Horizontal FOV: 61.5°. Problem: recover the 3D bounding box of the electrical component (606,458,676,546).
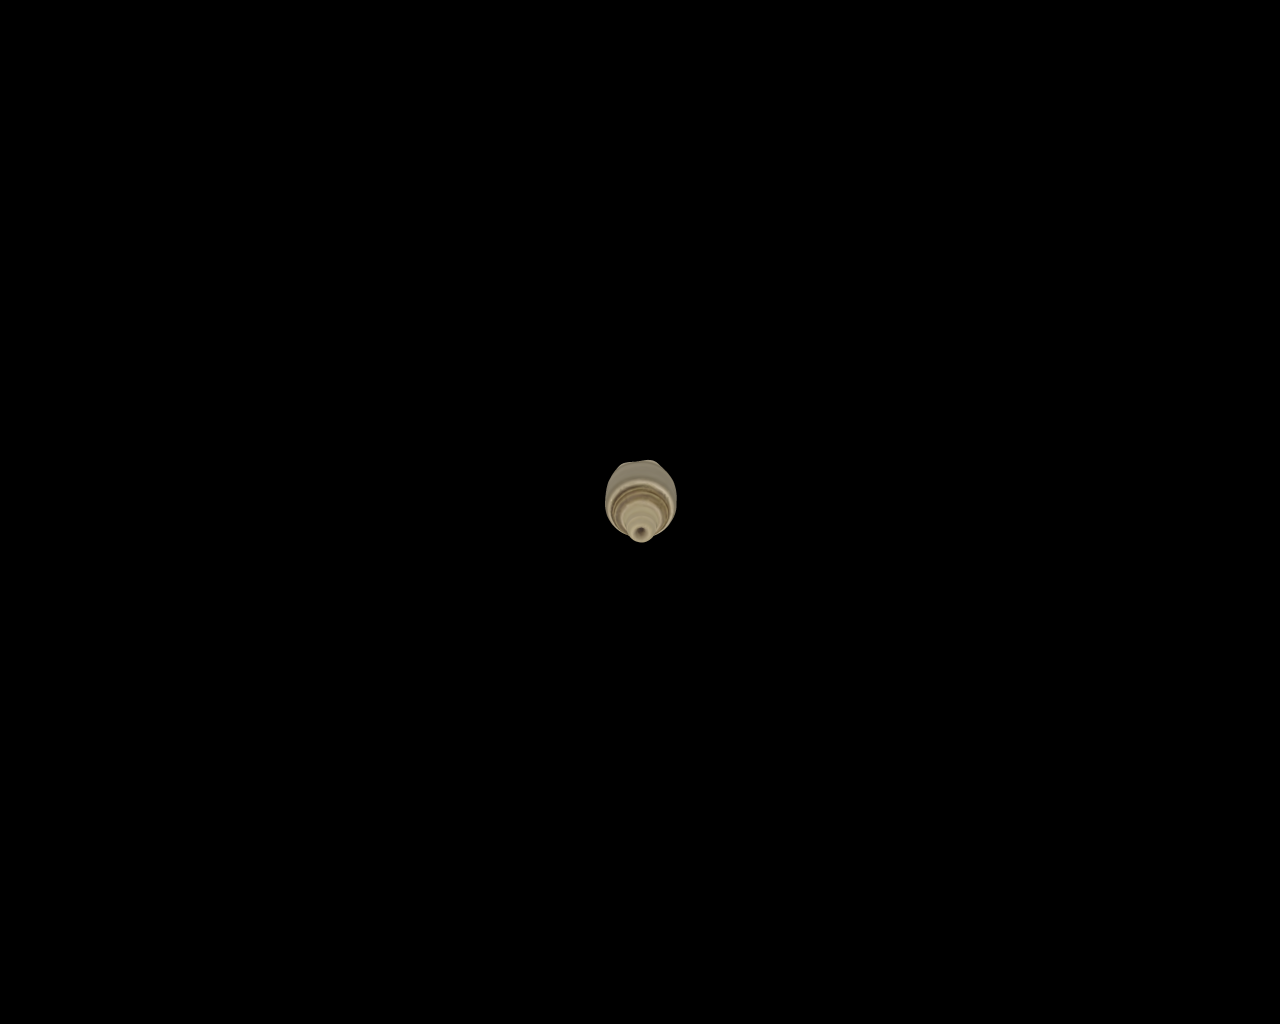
[{"bbox_3d":[0.001,-0.003,0.650,0.043,0.043,0.062,0,30,0],"label":"electrical component"}]
